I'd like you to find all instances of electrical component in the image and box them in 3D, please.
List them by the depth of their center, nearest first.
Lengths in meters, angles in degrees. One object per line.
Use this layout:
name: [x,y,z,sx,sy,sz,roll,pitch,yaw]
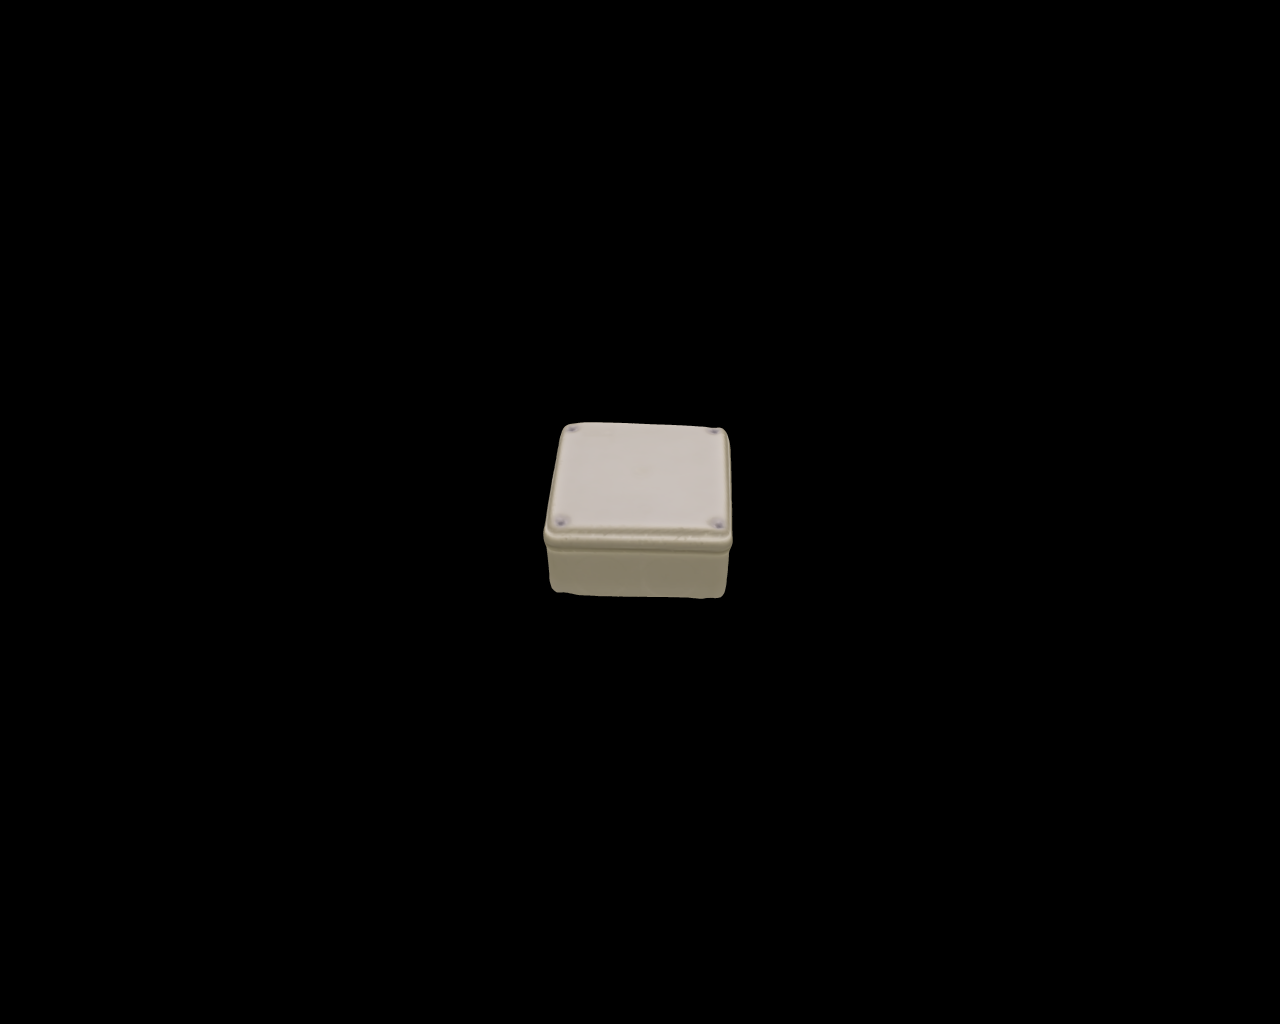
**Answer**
electrical component: [0.001,-0.003,0.650,0.109,0.056,0.109,2,40,2]
